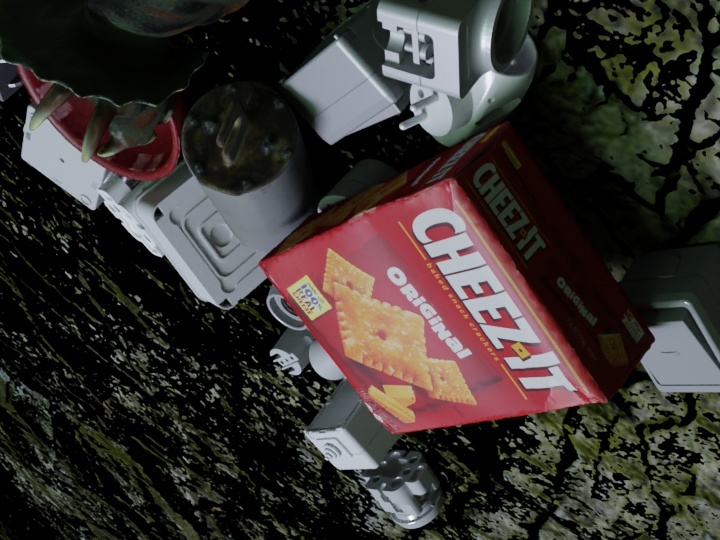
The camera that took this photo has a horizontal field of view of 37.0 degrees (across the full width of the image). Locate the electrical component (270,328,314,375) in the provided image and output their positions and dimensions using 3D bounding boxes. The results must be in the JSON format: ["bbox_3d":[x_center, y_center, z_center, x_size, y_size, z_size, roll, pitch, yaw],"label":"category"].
[{"bbox_3d":[-0.056,0.068,0.991,0.040,0.046,0.040,25,146,19],"label":"electrical component"}]

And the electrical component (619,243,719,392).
[{"bbox_3d":[0.210,0.039,0.684,0.062,0.061,0.096,-7,127,48],"label":"electrical component"}]

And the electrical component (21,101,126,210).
[{"bbox_3d":[-0.248,-0.110,0.947,0.100,0.048,0.099,36,146,0],"label":"electrical component"}]

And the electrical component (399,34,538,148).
[{"bbox_3d":[0.057,-0.103,0.637,0.043,0.079,0.077,55,150,13],"label":"electrical component"}]

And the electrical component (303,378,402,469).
[{"bbox_3d":[0.001,0.142,0.983,0.061,0.096,0.062,50,146,-19],"label":"electrical component"}]

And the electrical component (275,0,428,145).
[{"bbox_3d":[-0.003,-0.123,0.683,0.061,0.061,0.096,46,147,-13],"label":"electrical component"}]

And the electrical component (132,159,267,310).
[{"bbox_3d":[-0.126,-0.033,0.894,0.057,0.078,0.113,22,149,58],"label":"electrical component"}]

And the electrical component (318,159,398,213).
[{"bbox_3d":[0.005,-0.048,0.785,0.055,0.047,0.055,25,146,19],"label":"electrical component"}]

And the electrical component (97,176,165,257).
[{"bbox_3d":[-0.178,-0.059,0.927,0.058,0.057,0.078,15,148,56],"label":"electrical component"}]

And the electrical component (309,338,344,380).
[{"bbox_3d":[-0.014,0.070,0.954,0.045,0.045,0.055,43,147,-9],"label":"electrical component"}]

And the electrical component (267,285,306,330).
[{"bbox_3d":[-0.047,0.017,0.908,0.048,0.055,0.066,21,144,24],"label":"electrical component"}]

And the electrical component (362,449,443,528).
[{"bbox_3d":[0.047,0.219,1.072,0.078,0.058,0.057,-5,126,47],"label":"electrical component"}]

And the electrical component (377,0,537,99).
[{"bbox_3d":[0.057,-0.140,0.579,0.056,0.089,0.050,21,144,24],"label":"electrical component"}]
